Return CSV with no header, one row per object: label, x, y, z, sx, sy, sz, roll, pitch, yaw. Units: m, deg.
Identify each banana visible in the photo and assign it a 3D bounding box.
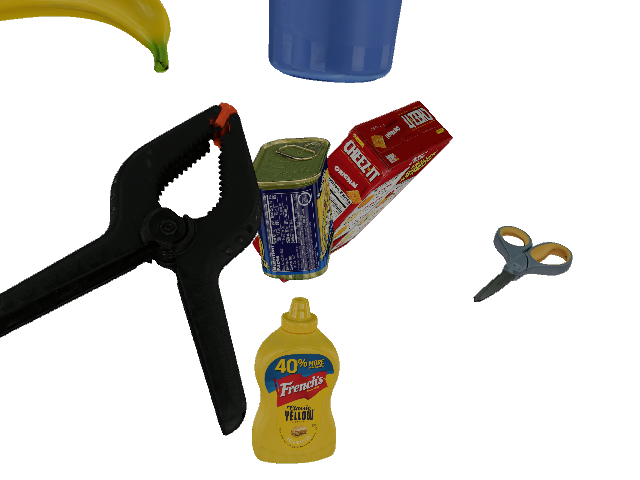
banana,-0.192,-0.182,0.826,0.198,0.069,0.037,15,-38,19

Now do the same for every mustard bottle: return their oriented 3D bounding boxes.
mustard bottle,-0.027,0.157,1.213,0.096,0.192,0.058,0,17,-11

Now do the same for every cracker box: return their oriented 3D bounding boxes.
cracker box,0.035,-0.060,1.257,0.214,0.072,0.163,-47,-10,35

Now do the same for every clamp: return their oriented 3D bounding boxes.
clamp,-0.085,0.008,0.647,0.164,0.209,0.036,27,-28,5

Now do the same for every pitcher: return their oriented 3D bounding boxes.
pitcher,0.023,-0.257,0.882,0.145,0.243,0.149,8,19,10

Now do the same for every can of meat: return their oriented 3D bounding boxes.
can of meat,-0.021,-0.026,0.847,0.057,0.084,0.102,-3,24,8

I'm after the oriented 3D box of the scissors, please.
scissors,0.192,0.021,1.126,0.201,0.016,0.096,-11,38,-43
